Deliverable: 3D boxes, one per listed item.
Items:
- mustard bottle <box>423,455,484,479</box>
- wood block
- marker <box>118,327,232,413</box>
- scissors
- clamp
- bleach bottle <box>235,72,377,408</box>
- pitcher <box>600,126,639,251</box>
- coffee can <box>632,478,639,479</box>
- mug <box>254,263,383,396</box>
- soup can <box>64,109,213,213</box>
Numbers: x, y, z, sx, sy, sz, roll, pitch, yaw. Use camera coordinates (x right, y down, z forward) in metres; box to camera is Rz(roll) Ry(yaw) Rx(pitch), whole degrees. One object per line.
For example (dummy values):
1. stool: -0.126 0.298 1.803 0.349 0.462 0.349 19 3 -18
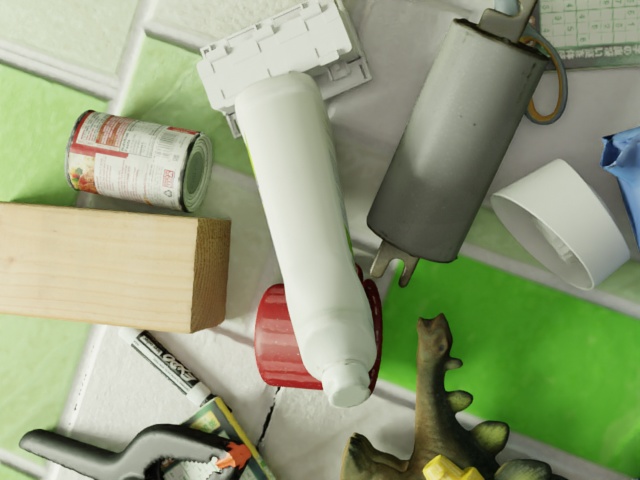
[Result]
1. mustard bottle: 0.139 0.226 0.728 0.096 0.058 0.191 -40 85 -2
2. wood block: -0.185 0.019 0.865 0.206 0.090 0.090 5 92 12
3. marker: -0.119 0.112 0.889 0.121 0.020 0.020 41 99 9
4. scissors: 0.128 -0.177 0.819 0.096 0.016 0.202 -23 84 28
5. clamp: -0.152 0.198 0.874 0.210 0.036 0.164 -33 84 25
6. bleach bottle: -0.005 0.001 0.759 0.068 0.102 0.251 -16 51 4
7. pitcher: 0.302 0.017 0.748 0.149 0.144 0.243 -15 92 24
8. coffee can: 0.301 0.213 0.756 0.140 0.102 0.103 -9 89 12
9. mug: 0.001 0.065 0.833 0.082 0.093 0.117 1 61 17
10. soup can: -0.146 -0.064 0.866 0.102 0.068 0.068 12 94 12
